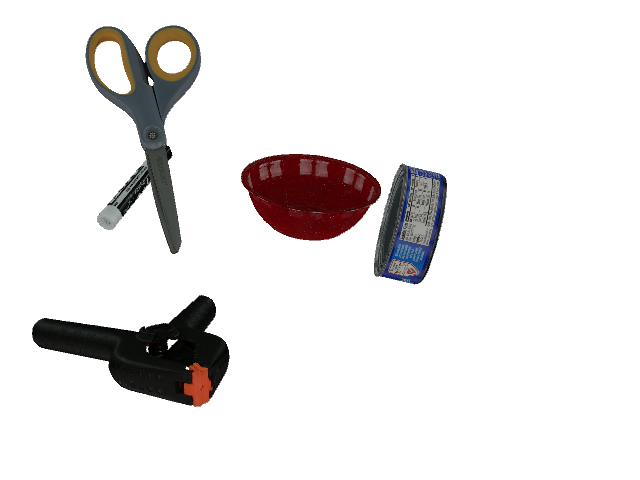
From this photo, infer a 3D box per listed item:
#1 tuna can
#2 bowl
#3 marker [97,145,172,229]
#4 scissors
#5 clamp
[{"bbox_3d":[0.066,-0.011,0.791,0.033,0.086,0.086,13,-1,-3],"label":"tuna can"},{"bbox_3d":[-0.014,-0.044,1.228,0.162,0.055,0.162,6,27,-3],"label":"bowl"},{"bbox_3d":[-0.179,-0.055,1.043,0.020,0.020,0.121,0,40,30],"label":"marker"},{"bbox_3d":[-0.111,-0.089,0.800,0.096,0.202,0.016,-25,-23,-15],"label":"scissors"},{"bbox_3d":[-0.125,0.086,0.874,0.164,0.036,0.210,-11,16,-32],"label":"clamp"}]
